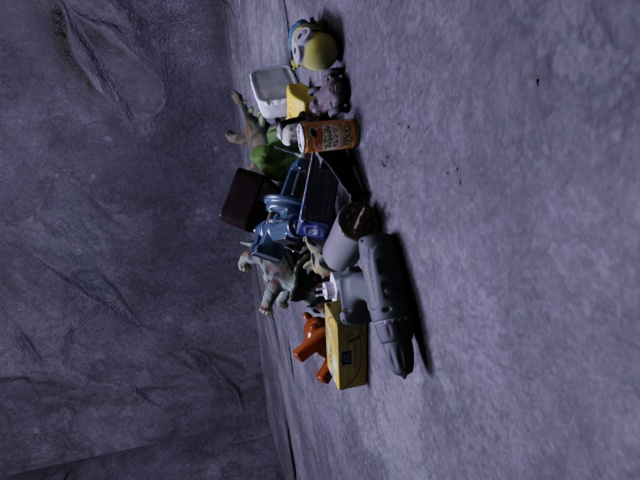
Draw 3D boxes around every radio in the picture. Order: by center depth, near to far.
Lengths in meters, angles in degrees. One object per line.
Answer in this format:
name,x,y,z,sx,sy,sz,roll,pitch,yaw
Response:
radio,-0.155,-0.082,1.290,0.229,0.073,0.131,34,-103,-78

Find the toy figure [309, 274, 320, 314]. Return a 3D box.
toy figure,-0.018,0.130,1.444,0.155,0.058,0.064,-112,36,-51

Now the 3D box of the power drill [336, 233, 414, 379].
power drill,0.091,0.111,0.915,0.207,0.086,0.232,137,125,-79

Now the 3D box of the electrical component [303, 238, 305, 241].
electrical component,-0.037,-0.059,1.336,0.075,0.048,0.119,-16,-91,-59

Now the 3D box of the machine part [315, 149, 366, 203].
machine part,0.043,-0.123,1.004,0.039,0.084,0.139,-50,54,39

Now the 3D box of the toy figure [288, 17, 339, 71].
toy figure,-0.016,-0.388,1.059,0.180,0.089,0.082,-104,10,-60

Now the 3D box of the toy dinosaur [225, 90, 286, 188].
toy dinosaur,-0.132,-0.210,1.456,0.198,0.105,0.471,-31,80,42

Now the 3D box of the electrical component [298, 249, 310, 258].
electrical component,-0.039,0.057,1.463,0.045,0.078,0.102,52,158,2

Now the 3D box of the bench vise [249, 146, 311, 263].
bench vise,-0.070,-0.073,1.153,0.223,0.129,0.240,156,131,-72

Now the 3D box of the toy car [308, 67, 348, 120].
toy car,0.009,-0.280,1.083,0.202,0.053,0.089,-172,71,-75

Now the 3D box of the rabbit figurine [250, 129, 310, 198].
rabbit figurine,-0.054,-0.173,1.245,0.170,0.121,0.158,9,133,40

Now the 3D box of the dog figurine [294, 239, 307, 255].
dog figurine,-0.085,-0.042,1.576,0.191,0.121,0.172,-91,8,-46

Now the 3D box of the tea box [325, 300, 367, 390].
tea box,0.056,0.223,1.157,0.098,0.068,0.169,-123,28,-60

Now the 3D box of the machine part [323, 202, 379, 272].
machine part,0.054,-0.003,1.003,0.243,0.079,0.079,110,149,-67

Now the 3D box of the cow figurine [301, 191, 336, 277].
cow figurine,-0.003,-0.004,1.232,0.127,0.085,0.195,112,145,-55

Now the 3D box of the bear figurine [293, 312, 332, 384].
bear figurine,-0.008,0.252,1.319,0.120,0.132,0.196,47,166,-14

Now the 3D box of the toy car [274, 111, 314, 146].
toy car,-0.054,-0.237,1.145,0.202,0.073,0.056,-120,15,-72

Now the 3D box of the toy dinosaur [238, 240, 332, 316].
toy dinosaur,-0.108,0.057,1.395,0.192,0.131,0.405,-57,49,20

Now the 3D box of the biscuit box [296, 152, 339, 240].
biscuit box,0.001,-0.101,1.047,0.059,0.063,0.203,108,173,-59
